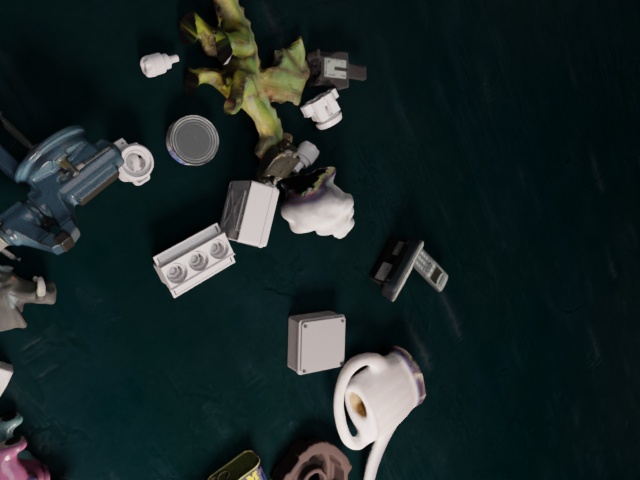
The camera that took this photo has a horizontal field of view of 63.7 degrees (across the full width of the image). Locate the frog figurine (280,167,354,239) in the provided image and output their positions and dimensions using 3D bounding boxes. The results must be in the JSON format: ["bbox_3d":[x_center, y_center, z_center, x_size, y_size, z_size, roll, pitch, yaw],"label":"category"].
[{"bbox_3d":[0.003,-0.050,1.003,0.137,0.125,0.156,-25,121,6],"label":"frog figurine"}]

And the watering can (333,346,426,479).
[{"bbox_3d":[0.133,0.381,1.124,0.227,0.104,0.342,-26,114,-30],"label":"watering can"}]

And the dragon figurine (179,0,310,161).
[{"bbox_3d":[-0.115,-0.336,0.932,0.244,0.122,0.408,-9,101,-50],"label":"dragon figurine"}]
